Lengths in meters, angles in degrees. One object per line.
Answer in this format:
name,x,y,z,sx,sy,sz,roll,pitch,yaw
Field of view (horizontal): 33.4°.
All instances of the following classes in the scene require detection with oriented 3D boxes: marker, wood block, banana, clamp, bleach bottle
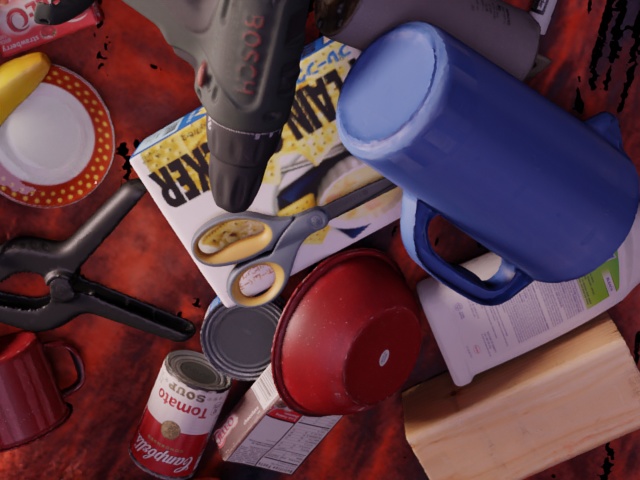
marker,0.197,-0.227,0.867,0.020,0.020,0.121,17,110,-6
wood block,0.187,0.150,0.971,0.206,0.091,0.090,-26,107,10
banana,-0.287,-0.076,0.902,0.069,0.037,0.198,15,112,-20
clamp,-0.225,0.025,0.955,0.210,0.036,0.164,-4,117,5
bleach bottle,0.218,0.037,0.945,0.251,0.068,0.102,-22,110,6

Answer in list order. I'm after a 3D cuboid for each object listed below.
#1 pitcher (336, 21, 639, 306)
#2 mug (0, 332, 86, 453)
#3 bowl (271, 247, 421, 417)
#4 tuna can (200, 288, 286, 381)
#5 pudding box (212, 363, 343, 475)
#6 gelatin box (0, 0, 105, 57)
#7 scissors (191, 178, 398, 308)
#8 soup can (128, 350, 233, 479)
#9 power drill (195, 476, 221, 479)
pitcher,0.123,-0.057,0.819,0.145,0.149,0.242,-22,144,39
mug,-0.272,0.132,0.977,0.117,0.093,0.081,-23,106,-20
bowl,0.036,0.090,0.922,0.161,0.055,0.162,-19,121,-36
tuna can,-0.065,0.084,0.979,0.086,0.033,0.086,0,110,1
pudding box,-0.031,0.163,0.987,0.089,0.039,0.114,23,115,-42
gelatin box,-0.232,-0.200,0.877,0.089,0.030,0.073,-17,109,7
scissors,-0.006,0.001,0.887,0.202,0.016,0.096,-11,114,5
soup can,-0.129,0.162,0.992,0.068,0.068,0.102,21,109,-7
power drill,-0.171,0.301,1.043,0.187,0.057,0.184,1,124,1
